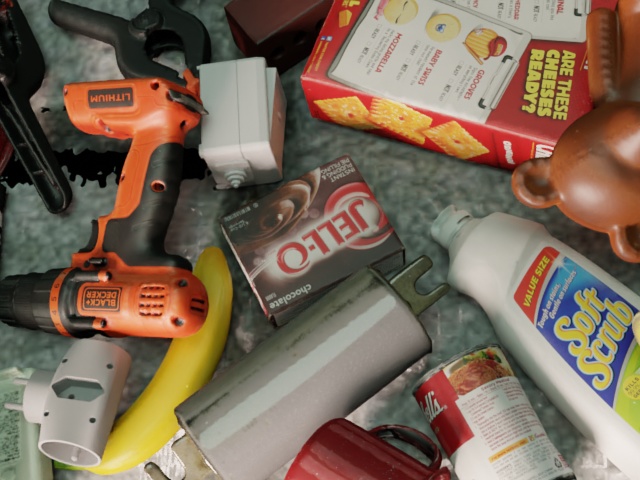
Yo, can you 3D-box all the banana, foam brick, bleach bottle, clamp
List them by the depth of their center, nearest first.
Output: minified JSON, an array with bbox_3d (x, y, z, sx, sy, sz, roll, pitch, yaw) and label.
[{"bbox_3d":[0.169,0.066,0.722,0.102,0.068,0.251,-43,65,-14],"label":"bleach bottle"},{"bbox_3d":[-0.111,0.094,0.766,0.070,0.037,0.197,30,74,19],"label":"banana"},{"bbox_3d":[-0.258,-0.123,0.857,0.036,0.164,0.210,-33,38,29],"label":"clamp"},{"bbox_3d":[-0.029,-0.179,0.866,0.078,0.053,0.051,-35,66,-7],"label":"foam brick"},{"bbox_3d":[-0.137,-0.182,0.893,0.120,0.039,0.172,-44,67,-7],"label":"clamp"}]

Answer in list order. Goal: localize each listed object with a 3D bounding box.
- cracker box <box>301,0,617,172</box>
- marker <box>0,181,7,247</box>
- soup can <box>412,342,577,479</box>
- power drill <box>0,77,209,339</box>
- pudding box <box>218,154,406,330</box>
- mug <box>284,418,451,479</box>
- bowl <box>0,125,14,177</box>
[{"bbox_3d":[0.114,-0.149,0.821,0.214,0.072,0.164,17,71,14],"label":"cracker box"},{"bbox_3d":[-0.260,0.007,0.837,0.020,0.020,0.121,-5,66,6],"label":"marker"},{"bbox_3d":[0.114,0.128,0.700,0.068,0.068,0.102,-27,66,-4],"label":"soup can"},{"bbox_3d":[-0.158,-0.021,0.782,0.185,0.057,0.187,0,81,26],"label":"power drill"},{"bbox_3d":[-0.005,0.001,0.790,0.113,0.039,0.090,-28,65,-4],"label":"pudding box"},{"bbox_3d":[0.033,0.161,0.692,0.082,0.093,0.117,27,47,24],"label":"mug"},{"bbox_3d":[-0.334,-0.094,0.874,0.162,0.055,0.162,-3,67,7],"label":"bowl"}]
